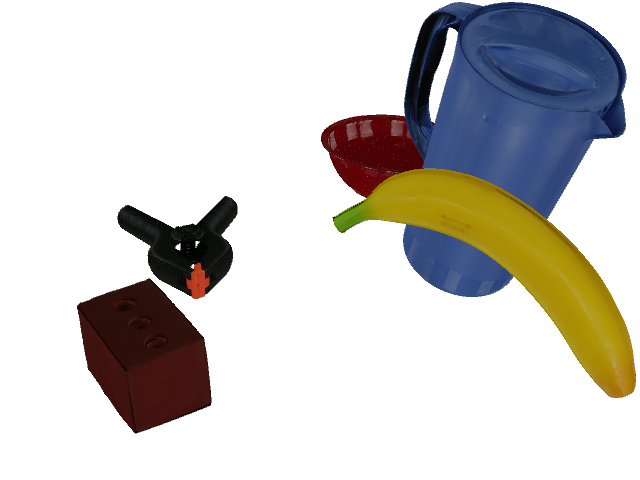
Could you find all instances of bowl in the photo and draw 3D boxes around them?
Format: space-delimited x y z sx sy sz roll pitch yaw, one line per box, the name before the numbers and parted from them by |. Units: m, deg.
bowl | 0.079 -0.084 1.167 0.162 0.055 0.162 3 28 -2

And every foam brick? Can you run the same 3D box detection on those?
foam brick | -0.109 0.070 0.656 0.052 0.051 0.078 -19 37 -28

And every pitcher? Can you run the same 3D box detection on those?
pitcher | 0.140 -0.073 0.897 0.145 0.149 0.243 6 -43 -9

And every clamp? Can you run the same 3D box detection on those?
clamp | -0.119 0.000 1.027 0.120 0.039 0.172 -16 33 -17

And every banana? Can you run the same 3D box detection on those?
banana | 0.107 0.012 0.616 0.198 0.070 0.037 32 19 10
